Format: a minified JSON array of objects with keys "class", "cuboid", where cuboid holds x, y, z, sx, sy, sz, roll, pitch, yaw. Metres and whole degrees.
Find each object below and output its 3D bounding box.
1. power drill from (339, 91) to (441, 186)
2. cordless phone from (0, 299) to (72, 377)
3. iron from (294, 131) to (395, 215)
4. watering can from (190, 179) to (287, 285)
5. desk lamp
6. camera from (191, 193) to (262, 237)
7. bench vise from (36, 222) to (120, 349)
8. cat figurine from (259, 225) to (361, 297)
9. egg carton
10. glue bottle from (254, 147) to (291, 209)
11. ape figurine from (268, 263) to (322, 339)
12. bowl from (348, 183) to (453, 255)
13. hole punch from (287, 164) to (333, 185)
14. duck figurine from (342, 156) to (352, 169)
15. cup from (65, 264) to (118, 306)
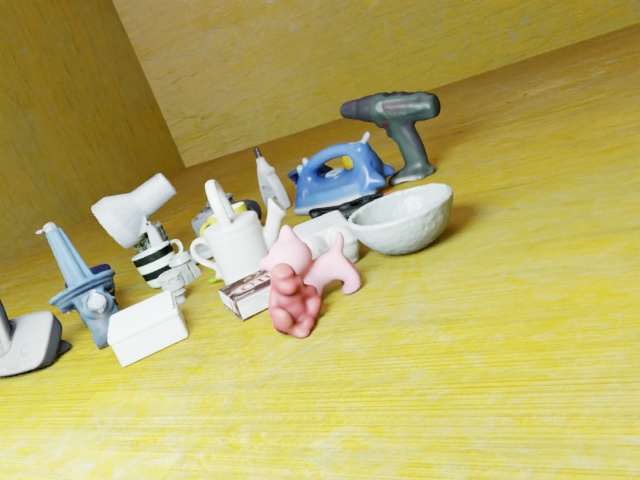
[{"class":"power drill","cuboid":[0.170,-0.235,1.287,0.228,0.209,0.076,-11,19,32]},{"class":"cordless phone","cuboid":[-0.533,0.139,0.989,0.147,0.185,0.094,-15,17,21]},{"class":"iron","cuboid":[0.029,-0.147,1.299,0.257,0.141,0.119,-13,18,26]},{"class":"watering can","cuboid":[-0.143,-0.018,0.995,0.173,0.194,0.100,-26,17,-18]},{"class":"desk lamp","cuboid":[-0.368,-0.027,1.273,0.203,0.214,0.117,-24,16,-10]},{"class":"camera","cuboid":[-0.225,-0.061,1.410,0.136,0.101,0.143,-9,20,35]},{"class":"bench vise","cuboid":[-0.405,0.067,0.999,0.206,0.220,0.122,-5,22,43]},{"class":"cat figurine","cuboid":[-0.017,0.030,0.818,0.128,0.118,0.067,-21,16,1]},{"class":"egg carton","cuboid":[0.009,0.003,0.962,0.107,0.069,0.150,-22,16,-3]},{"class":"glue bottle","cuboid":[-0.134,-0.158,1.483,0.037,0.173,0.077,-33,20,-36]},{"class":"ape figurine","cuboid":[-0.039,0.074,0.749,0.078,0.092,0.076,-28,18,-23]},{"class":"bowl","cuboid":[0.132,-0.023,0.884,0.167,0.075,0.167,-19,16,6]},{"class":"hole punch","cuboid":[-0.020,-0.162,1.500,0.108,0.091,0.101,-15,17,19]},{"class":"duck figurine","cuboid":[0.082,-0.178,1.436,0.104,0.086,0.078,-9,20,35]},{"class":"cup","cuboid":[-0.438,0.106,1.143,0.117,0.095,0.092,-6,22,42]}]
